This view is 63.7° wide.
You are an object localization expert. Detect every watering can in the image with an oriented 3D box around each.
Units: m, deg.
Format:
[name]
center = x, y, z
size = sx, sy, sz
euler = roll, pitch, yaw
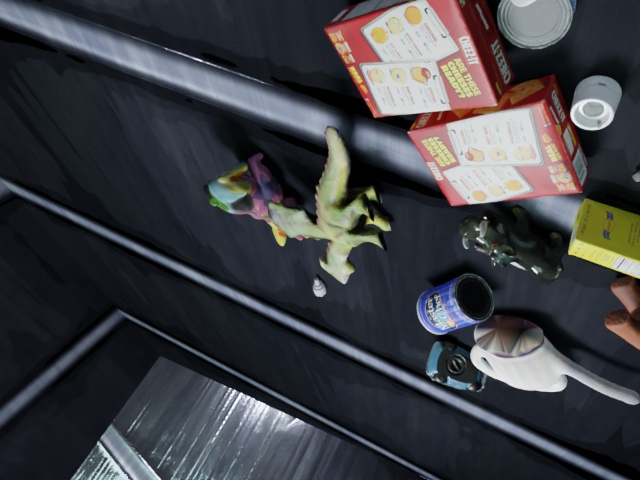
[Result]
[watering can]
center = 0.480, 0.263, 1.121
size = 0.346, 0.106, 0.221
euler = -3, -46, 44

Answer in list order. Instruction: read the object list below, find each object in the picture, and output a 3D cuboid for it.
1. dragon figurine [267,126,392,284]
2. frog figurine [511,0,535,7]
[dragon figurine]
center = 0.003, -0.052, 1.027
size = 0.242, 0.125, 0.402
euler = -9, -46, 24
[frog figurine]
center = 0.244, -0.301, 0.526
size = 0.160, 0.134, 0.125
euler = 39, 40, 10
